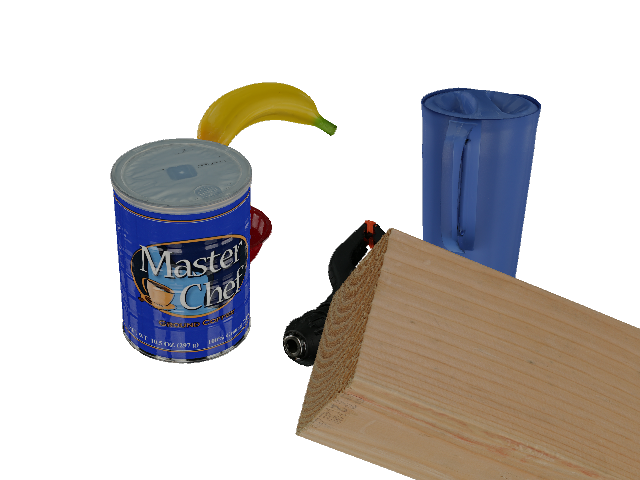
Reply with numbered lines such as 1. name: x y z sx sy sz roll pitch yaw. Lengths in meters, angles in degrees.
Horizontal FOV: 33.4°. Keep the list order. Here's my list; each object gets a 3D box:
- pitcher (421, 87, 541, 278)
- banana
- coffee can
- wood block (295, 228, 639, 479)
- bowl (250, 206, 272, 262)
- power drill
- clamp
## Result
1. pitcher: 0.174 -0.046 1.230 0.149 0.243 0.145 -9 24 -21
2. banana: -0.060 -0.122 1.030 0.070 0.037 0.197 42 35 23
3. coffee can: -0.104 0.007 0.814 0.103 0.140 0.103 2 33 -1
4. wood block: 0.104 0.085 0.560 0.206 0.090 0.090 22 -33 -9
5. bowl: -0.141 0.006 1.330 0.162 0.055 0.162 1 27 -1
6. power drill: 0.086 0.074 0.860 0.188 0.057 0.184 9 17 35
7. clamp: 0.053 0.051 1.078 0.120 0.171 0.039 11 -38 11
